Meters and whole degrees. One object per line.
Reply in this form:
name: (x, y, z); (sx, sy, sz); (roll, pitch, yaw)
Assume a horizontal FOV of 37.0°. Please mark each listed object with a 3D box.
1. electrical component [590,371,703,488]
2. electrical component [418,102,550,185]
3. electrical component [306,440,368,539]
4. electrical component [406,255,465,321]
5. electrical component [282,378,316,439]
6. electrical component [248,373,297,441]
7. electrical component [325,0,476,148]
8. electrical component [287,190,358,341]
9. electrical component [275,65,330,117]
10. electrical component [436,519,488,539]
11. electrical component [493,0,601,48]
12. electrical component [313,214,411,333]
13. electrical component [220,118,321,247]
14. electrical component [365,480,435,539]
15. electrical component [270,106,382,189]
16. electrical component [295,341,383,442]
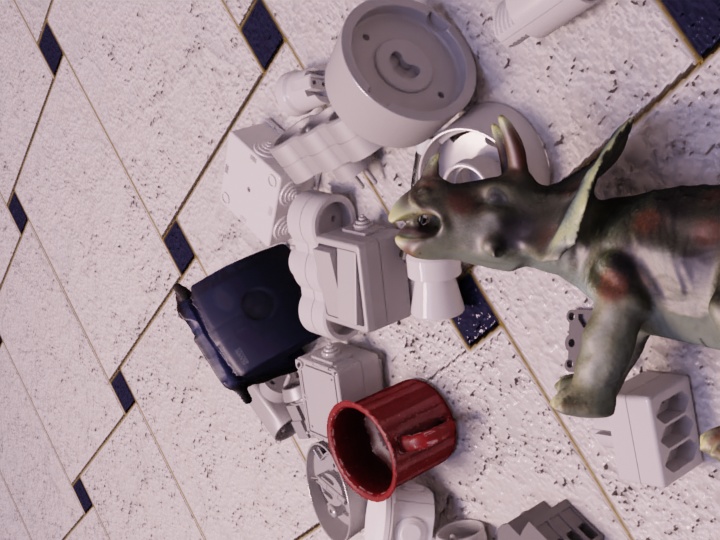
electrical component: (0.191, 0.109, 0.758); (0.077, 0.047, 0.065); (0, 106, 52)
electrical component: (0.094, -0.071, 0.805); (0.099, 0.064, 0.099); (19, 124, 31)
electrical component: (-0.018, 0.212, 1.059); (0.099, 0.064, 0.099); (26, 125, 43)
electrical component: (0.062, 0.008, 0.879); (0.045, 0.045, 0.055); (15, 117, 48)
electrical component: (-0.048, 0.136, 1.079); (0.066, 0.048, 0.055); (-16, 101, 54)
electrical component: (-0.088, 0.126, 1.127); (0.077, 0.043, 0.079); (50, 139, 25)
electrical component: (0.026, -0.143, 0.806); (0.108, 0.108, 0.060); (61, 149, 12)
electrical component: (-0.041, -0.007, 0.997); (0.074, 0.052, 0.138); (15, 118, 48)
electrical component: (-0.045, -0.158, 0.943); (0.046, 0.040, 0.040); (-8, 100, 48)
electrical component: (0.086, 0.266, 0.969); (0.079, 0.043, 0.077); (-2, 104, 53)
electrical component: (0.120, -0.179, 0.718); (0.081, 0.043, 0.043); (-27, 85, 54)
electrical component: (0.000, 0.000, 0.940); (0.062, 0.061, 0.096); (15, 117, 48)
electrical component: (-0.088, -0.082, 1.025); (0.100, 0.048, 0.099); (43, 137, 31)
electrical component: (0.035, 0.231, 0.984); (0.080, 0.051, 0.080); (-172, 90, -82)
electrical component: (-0.013, -0.100, 0.920); (0.073, 0.052, 0.138); (51, 147, -18)
electrical component: (-0.015, 0.110, 1.010); (0.062, 0.061, 0.096); (14, 117, 49)
